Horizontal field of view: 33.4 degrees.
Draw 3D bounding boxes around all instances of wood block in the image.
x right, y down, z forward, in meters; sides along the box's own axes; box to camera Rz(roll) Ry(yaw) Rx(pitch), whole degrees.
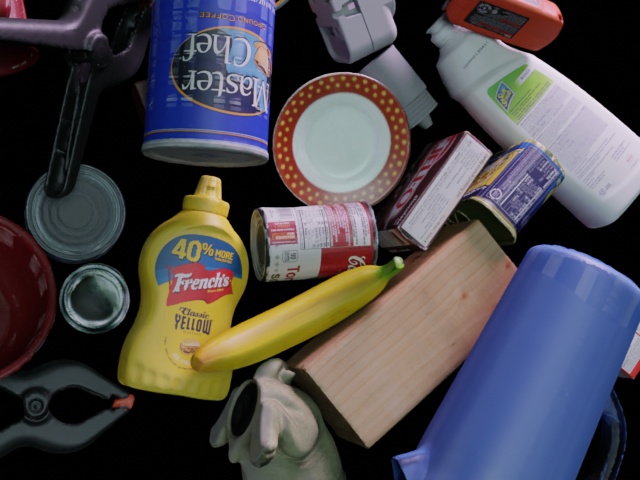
[{"bbox_3d":[0.078,0.081,0.959,0.206,0.091,0.090,-40,96,-14],"label":"wood block"}]

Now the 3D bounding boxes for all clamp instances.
[{"bbox_3d":[-0.245,0.150,0.894,0.171,0.039,0.120,8,84,-11],"label":"clamp"},{"bbox_3d":[-0.196,-0.147,0.893,0.209,0.036,0.164,-51,139,-44],"label":"clamp"}]

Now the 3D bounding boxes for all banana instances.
[{"bbox_3d":[-0.021,0.065,0.913,0.197,0.069,0.037,-28,69,-11],"label":"banana"}]

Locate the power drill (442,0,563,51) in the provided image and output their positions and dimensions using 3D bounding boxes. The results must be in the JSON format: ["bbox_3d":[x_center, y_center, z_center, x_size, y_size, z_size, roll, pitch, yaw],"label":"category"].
[{"bbox_3d":[0.192,-0.274,1.010,0.184,0.057,0.187,14,62,-13],"label":"power drill"}]

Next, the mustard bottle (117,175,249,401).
[{"bbox_3d":[-0.112,0.039,0.927,0.096,0.058,0.191,13,82,-23],"label":"mustard bottle"}]

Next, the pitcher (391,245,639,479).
[{"bbox_3d":[0.180,0.136,0.884,0.145,0.149,0.243,23,80,30],"label":"pitcher"}]

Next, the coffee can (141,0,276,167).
[{"bbox_3d":[-0.089,-0.136,0.868,0.102,0.103,0.140,4,86,-15],"label":"coffee can"}]

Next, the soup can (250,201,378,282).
[{"bbox_3d":[-0.006,0.001,0.953,0.102,0.069,0.068,-3,87,-15],"label":"soup can"}]

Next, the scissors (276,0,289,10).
[{"bbox_3d":[-0.033,-0.307,0.995,0.096,0.016,0.201,24,80,-12],"label":"scissors"}]

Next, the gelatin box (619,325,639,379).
[{"bbox_3d":[0.288,0.082,1.047,0.089,0.030,0.073,38,79,-10],"label":"gelatin box"}]

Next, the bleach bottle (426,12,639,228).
[{"bbox_3d":[0.206,-0.128,1.024,0.251,0.068,0.102,43,76,-6],"label":"bleach bottle"}]

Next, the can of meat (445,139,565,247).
[{"bbox_3d":[0.169,-0.042,0.987,0.057,0.102,0.084,45,74,-7],"label":"can of meat"}]

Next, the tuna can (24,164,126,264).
[{"bbox_3d":[-0.210,-0.023,0.918,0.086,0.034,0.086,1,86,-15],"label":"tuna can"}]

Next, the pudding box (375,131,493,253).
[{"bbox_3d":[0.098,-0.042,0.973,0.039,0.090,0.113,36,78,-11],"label":"pudding box"}]

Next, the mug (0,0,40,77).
[{"bbox_3d":[-0.279,-0.187,0.872,0.093,0.117,0.081,-7,83,-32],"label":"mug"}]

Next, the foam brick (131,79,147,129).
[{"bbox_3d":[-0.121,-0.121,0.940,0.078,0.051,0.053,-20,93,-16],"label":"foam brick"}]

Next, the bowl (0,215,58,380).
[{"bbox_3d":[-0.296,0.054,0.863,0.162,0.055,0.162,7,61,-14],"label":"bowl"}]
